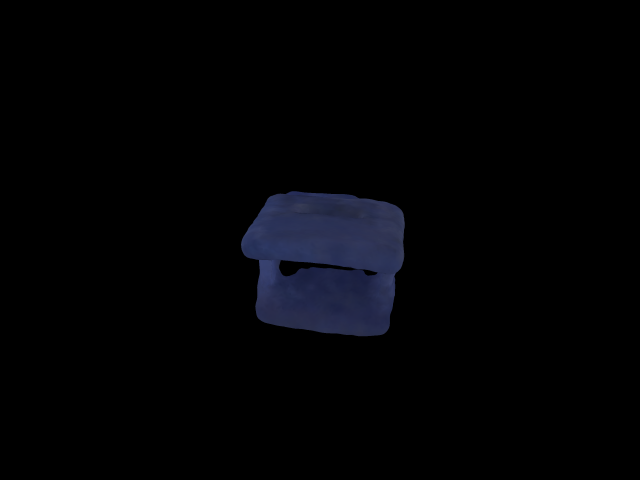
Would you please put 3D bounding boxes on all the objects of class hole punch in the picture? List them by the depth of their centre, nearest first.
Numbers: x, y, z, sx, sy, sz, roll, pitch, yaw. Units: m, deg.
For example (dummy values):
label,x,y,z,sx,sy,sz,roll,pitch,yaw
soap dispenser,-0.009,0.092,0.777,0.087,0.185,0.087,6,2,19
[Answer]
label,x,y,z,sx,sy,sz,roll,pitch,yaw
hole punch,0.004,0.001,0.400,0.108,0.091,0.101,5,51,5
